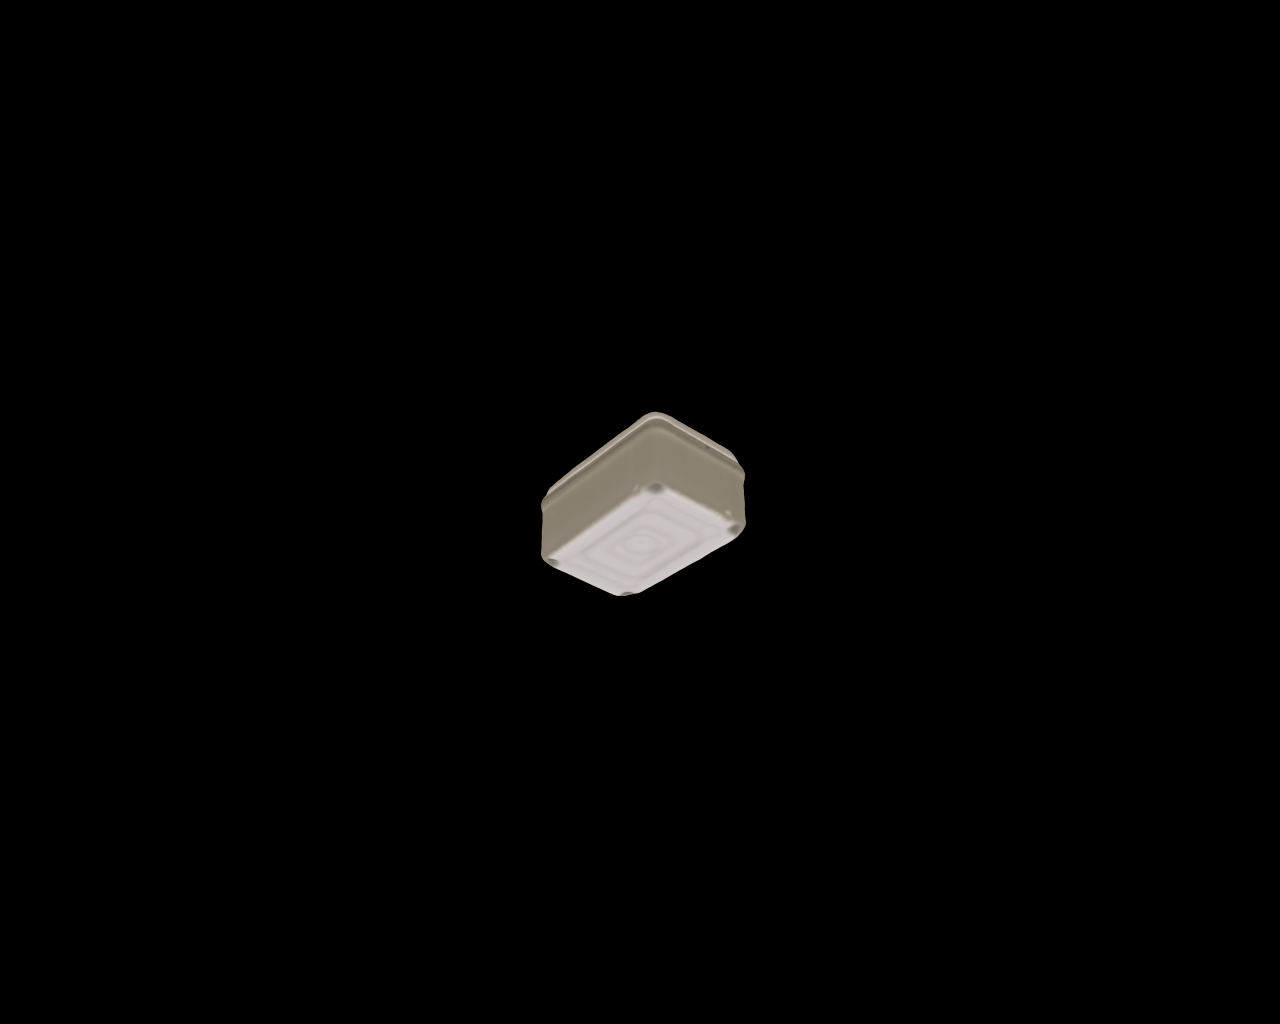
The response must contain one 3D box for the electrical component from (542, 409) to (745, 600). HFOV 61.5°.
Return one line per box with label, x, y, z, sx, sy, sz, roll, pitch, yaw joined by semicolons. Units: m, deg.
electrical component;0.001;-0.003;0.650;0.078;0.057;0.113;27;-44;-33
